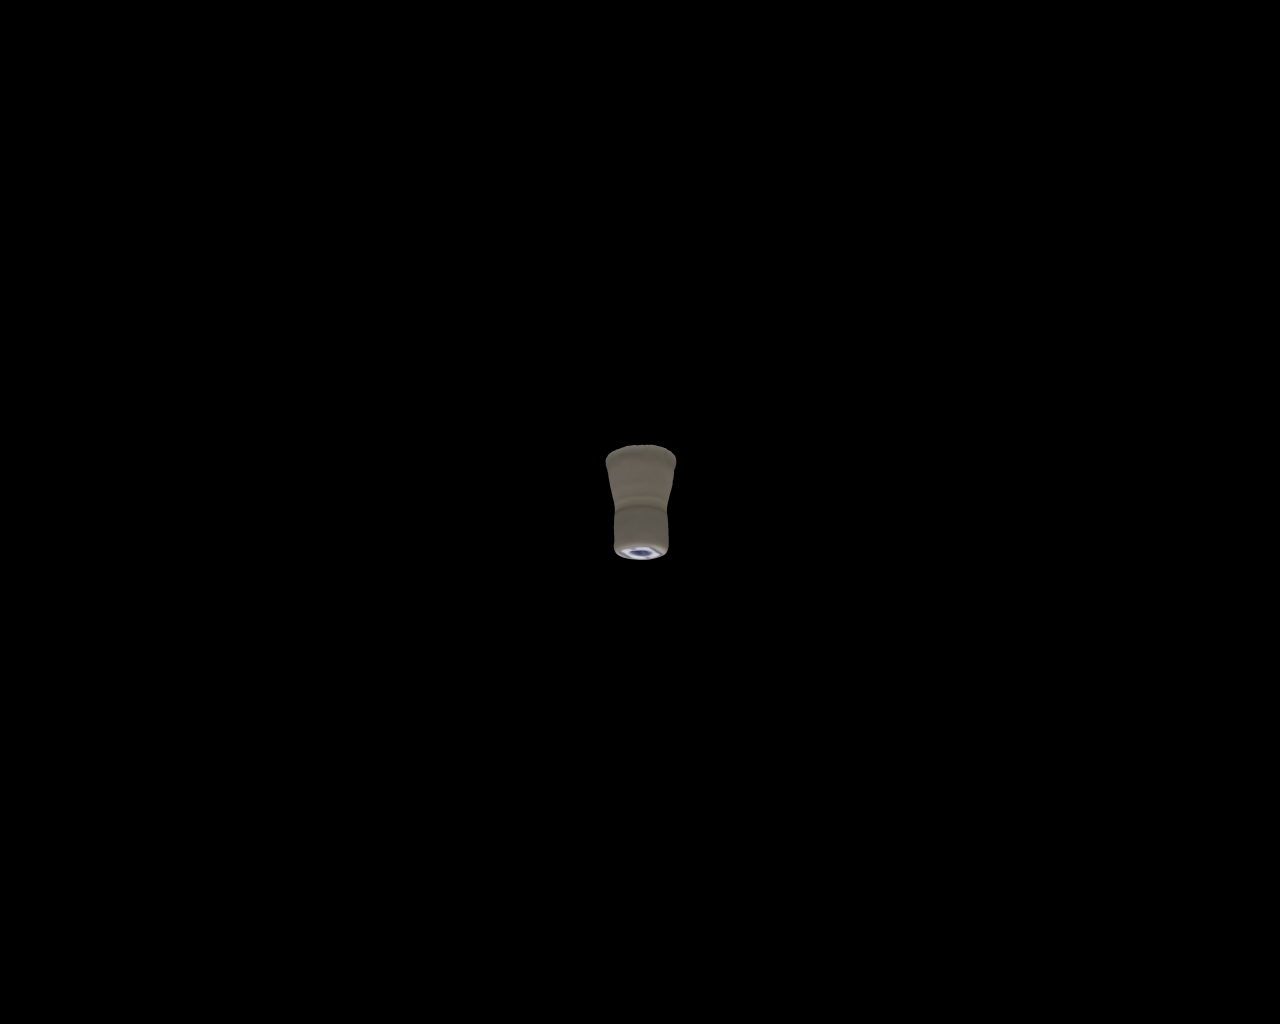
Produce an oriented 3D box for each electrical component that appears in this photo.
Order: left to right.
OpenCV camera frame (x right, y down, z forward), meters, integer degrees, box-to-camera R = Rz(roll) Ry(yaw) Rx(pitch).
[{"bbox_3d":[0.001,-0.003,0.650,0.044,0.065,0.044,0,-20,0],"label":"electrical component"}]
